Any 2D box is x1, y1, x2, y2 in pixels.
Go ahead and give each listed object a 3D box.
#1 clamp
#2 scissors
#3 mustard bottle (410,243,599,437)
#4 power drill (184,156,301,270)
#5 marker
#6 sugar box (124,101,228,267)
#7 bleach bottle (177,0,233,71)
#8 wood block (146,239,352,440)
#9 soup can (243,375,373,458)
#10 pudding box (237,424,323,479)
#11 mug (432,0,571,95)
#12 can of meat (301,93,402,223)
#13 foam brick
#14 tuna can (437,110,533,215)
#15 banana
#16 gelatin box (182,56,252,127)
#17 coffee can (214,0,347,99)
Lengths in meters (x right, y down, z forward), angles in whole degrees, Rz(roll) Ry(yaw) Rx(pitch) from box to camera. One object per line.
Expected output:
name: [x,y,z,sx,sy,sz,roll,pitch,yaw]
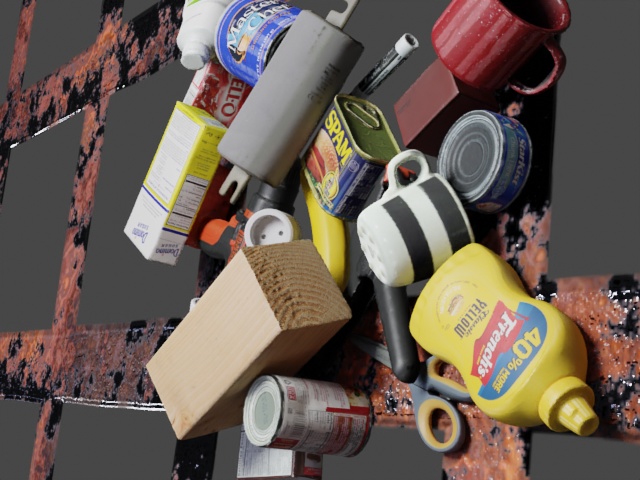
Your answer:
clamp: [0.059,0.033,0.980,0.165,0.036,0.210,9,82,59]
scissors: [0.077,0.133,0.945,0.202,0.016,0.096,-4,74,57]
mustard bottle: [0.147,0.086,0.813,0.096,0.058,0.192,-53,37,9]
power drill: [-0.095,-0.031,1.232,0.188,0.057,0.184,34,104,57]
marker: [0.057,-0.165,1.082,0.121,0.020,0.020,-42,46,42]
sugar box: [-0.170,-0.067,1.266,0.093,0.048,0.176,41,112,54]
bleach bottle: [-0.126,-0.298,1.295,0.103,0.068,0.250,-28,37,43]
wood block: [-0.072,0.098,1.024,0.206,0.090,0.091,-49,60,39]
soup can: [-0.011,0.164,0.990,0.069,0.102,0.068,-26,58,51]
pudding box: [-0.040,0.200,1.082,0.114,0.039,0.090,-21,62,55]
mug: [0.154,-0.170,0.884,0.117,0.093,0.082,49,134,9]
can of meat: [0.029,-0.080,1.060,0.084,0.057,0.102,-57,37,33]
foam brick: [0.112,-0.118,0.950,0.078,0.051,0.053,-45,43,39]
tuna can: [0.138,-0.066,0.907,0.086,0.033,0.086,-26,57,51]
banana: [0.003,-0.002,1.088,0.070,0.037,0.198,-33,52,47]
gelatin box: [-0.119,-0.185,1.309,0.089,0.073,0.030,-62,36,20]
coffee can: [-0.044,-0.209,1.175,0.140,0.102,0.103,41,113,54]
